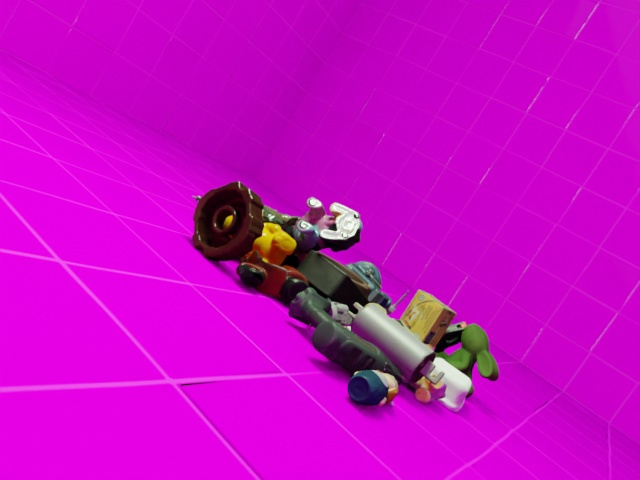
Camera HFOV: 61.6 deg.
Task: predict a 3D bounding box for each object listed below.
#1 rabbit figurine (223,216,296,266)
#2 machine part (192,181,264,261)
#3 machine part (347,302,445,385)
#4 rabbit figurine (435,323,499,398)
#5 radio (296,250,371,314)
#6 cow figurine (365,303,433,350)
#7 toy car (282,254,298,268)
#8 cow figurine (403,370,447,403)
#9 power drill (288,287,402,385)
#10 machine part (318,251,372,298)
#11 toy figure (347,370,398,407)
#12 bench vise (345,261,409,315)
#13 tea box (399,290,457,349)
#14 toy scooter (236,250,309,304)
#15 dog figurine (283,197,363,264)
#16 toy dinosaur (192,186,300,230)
[{"bbox_3d":[-0.156,-0.013,1.271,0.173,0.122,0.162,23,27,-23],"label":"rabbit figurine"},{"bbox_3d":[-0.198,-0.038,1.164,0.180,0.179,0.056,36,3,37],"label":"machine part"},{"bbox_3d":[0.146,0.208,1.091,0.243,0.079,0.079,38,8,33],"label":"machine part"},{"bbox_3d":[0.370,0.298,1.353,0.159,0.170,0.121,36,7,36],"label":"rabbit figurine"},{"bbox_3d":[0.035,0.118,1.329,0.131,0.073,0.229,36,-9,31],"label":"radio"},{"bbox_3d":[0.166,0.226,1.298,0.127,0.085,0.195,13,26,-44],"label":"cow figurine"},{"bbox_3d":[-0.109,0.042,1.454,0.056,0.073,0.201,37,7,34],"label":"toy car"},{"bbox_3d":[0.194,0.273,1.142,0.168,0.068,0.098,40,3,32],"label":"cow figurine"},{"bbox_3d":[0.040,0.190,1.029,0.231,0.086,0.207,37,8,-45],"label":"power drill"},{"bbox_3d":[0.035,0.114,1.564,0.201,0.087,0.201,31,6,-25],"label":"machine part"},{"bbox_3d":[0.097,0.249,0.902,0.154,0.058,0.064,25,46,-59],"label":"toy figure"},{"bbox_3d":[0.179,0.153,1.830,0.224,0.128,0.240,32,13,8],"label":"bench vise"},{"bbox_3d":[0.254,0.224,1.365,0.068,0.169,0.098,27,9,-42],"label":"tea box"},{"bbox_3d":[-0.113,0.075,1.174,0.183,0.075,0.135,23,9,-35],"label":"toy scooter"},{"bbox_3d":[-0.003,-0.004,1.350,0.192,0.108,0.219,16,-28,-2],"label":"dog figurine"},{"bbox_3d":[-0.214,-0.081,1.549,0.198,0.105,0.472,32,-15,-37],"label":"toy dinosaur"}]
